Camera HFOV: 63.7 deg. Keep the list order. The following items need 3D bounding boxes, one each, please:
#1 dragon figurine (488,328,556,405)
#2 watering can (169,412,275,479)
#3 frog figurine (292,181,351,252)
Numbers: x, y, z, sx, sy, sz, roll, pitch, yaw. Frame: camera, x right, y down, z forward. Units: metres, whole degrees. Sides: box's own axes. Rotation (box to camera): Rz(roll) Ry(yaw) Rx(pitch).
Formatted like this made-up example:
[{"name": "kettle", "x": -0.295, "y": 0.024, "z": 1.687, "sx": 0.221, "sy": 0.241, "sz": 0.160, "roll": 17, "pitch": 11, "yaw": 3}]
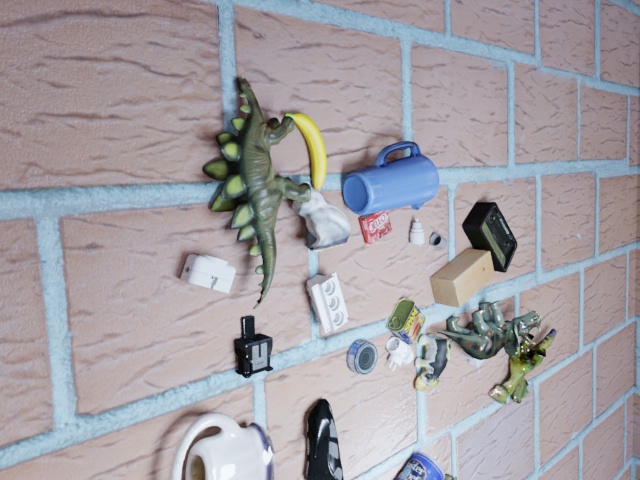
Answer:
[{"name": "dragon figurine", "x": 0.753, "y": 0.483, "z": 1.894, "sx": 0.413, "sy": 0.123, "sz": 0.239, "roll": -11, "pitch": 117, "yaw": -39}, {"name": "watering can", "x": -0.197, "y": 0.509, "z": 1.024, "sx": 0.225, "sy": 0.104, "sz": 0.347, "roll": 0, "pitch": 92, "yaw": -42}, {"name": "frog figurine", "x": 0.004, "y": -0.059, "z": 1.171, "sx": 0.138, "sy": 0.122, "sz": 0.159, "roll": -20, "pitch": 99, "yaw": -73}]
